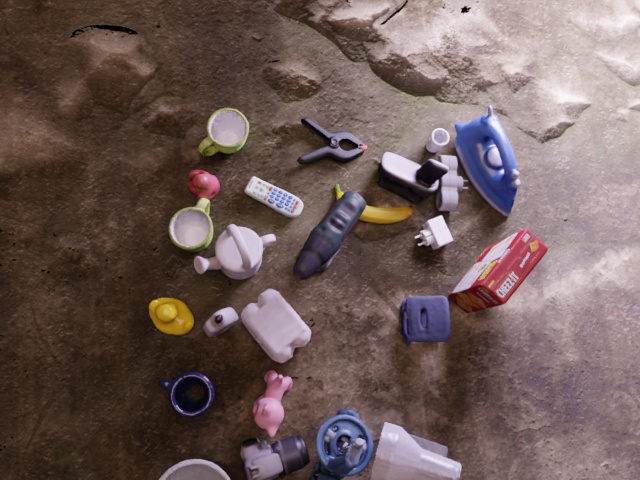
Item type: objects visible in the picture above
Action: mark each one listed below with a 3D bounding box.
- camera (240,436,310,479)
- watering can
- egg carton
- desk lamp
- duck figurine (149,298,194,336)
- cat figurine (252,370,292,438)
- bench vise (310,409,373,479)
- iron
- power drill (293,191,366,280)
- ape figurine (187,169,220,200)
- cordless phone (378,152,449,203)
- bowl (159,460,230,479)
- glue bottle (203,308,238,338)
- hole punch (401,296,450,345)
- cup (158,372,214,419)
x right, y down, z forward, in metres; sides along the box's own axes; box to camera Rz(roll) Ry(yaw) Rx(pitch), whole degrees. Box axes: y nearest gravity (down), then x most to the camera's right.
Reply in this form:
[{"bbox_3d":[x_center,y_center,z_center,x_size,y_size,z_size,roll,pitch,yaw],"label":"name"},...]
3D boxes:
[{"bbox_3d":[-0.087,0.475,1.188,0.137,0.100,0.143,-16,81,-10],"label":"camera"},{"bbox_3d":[-0.178,0.027,1.219,0.101,0.194,0.173,45,77,3],"label":"watering can"},{"bbox_3d":[-0.098,0.190,1.261,0.107,0.069,0.150,-41,86,-13],"label":"egg carton"},{"bbox_3d":[0.189,0.451,1.171,0.203,0.213,0.118,18,77,-3],"label":"desk lamp"},{"bbox_3d":[-0.322,0.162,1.229,0.104,0.086,0.077,32,76,0],"label":"duck figurine"},{"bbox_3d":[-0.101,0.343,1.204,0.067,0.117,0.128,20,77,-3],"label":"cat figurine"},{"bbox_3d":[0.051,0.453,1.150,0.121,0.219,0.207,5,78,-6],"label":"bench vise"},{"bbox_3d":[0.425,-0.191,1.370,0.119,0.141,0.258,-21,82,-11],"label":"iron"},{"bbox_3d":[0.011,0.004,1.241,0.075,0.208,0.230,35,76,1],"label":"power drill"},{"bbox_3d":[-0.266,-0.126,1.291,0.076,0.092,0.078,-2,79,-8],"label":"ape figurine"},{"bbox_3d":[0.216,-0.166,1.315,0.147,0.185,0.094,22,77,-2],"label":"cordless phone"},{"bbox_3d":[-0.255,0.530,1.168,0.167,0.074,0.167,2,78,-7],"label":"bowl"},{"bbox_3d":[-0.209,0.170,1.197,0.078,0.173,0.037,-36,85,-12],"label":"glue bottle"},{"bbox_3d":[0.237,0.182,1.295,0.101,0.091,0.109,1,78,-7],"label":"hole punch"},{"bbox_3d":[-0.278,0.317,1.198,0.118,0.095,0.092,22,77,-2],"label":"cup"}]
